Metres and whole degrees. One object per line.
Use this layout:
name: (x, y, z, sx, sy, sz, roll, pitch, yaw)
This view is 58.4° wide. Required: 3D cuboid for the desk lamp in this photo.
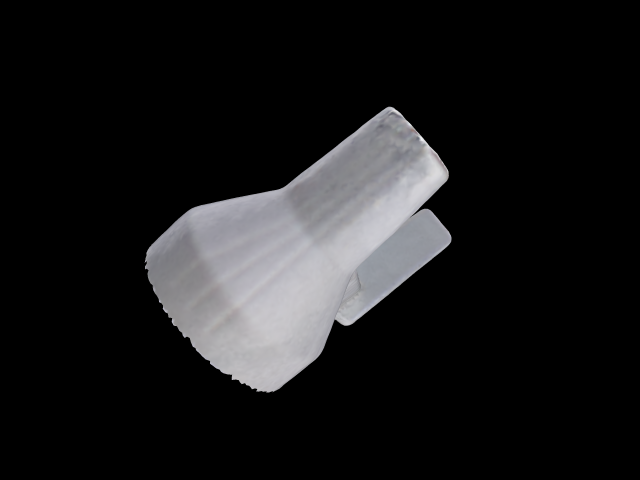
desk lamp: (0.004, 0.001, 0.400, 0.203, 0.213, 0.118, -38, 80, -7)
